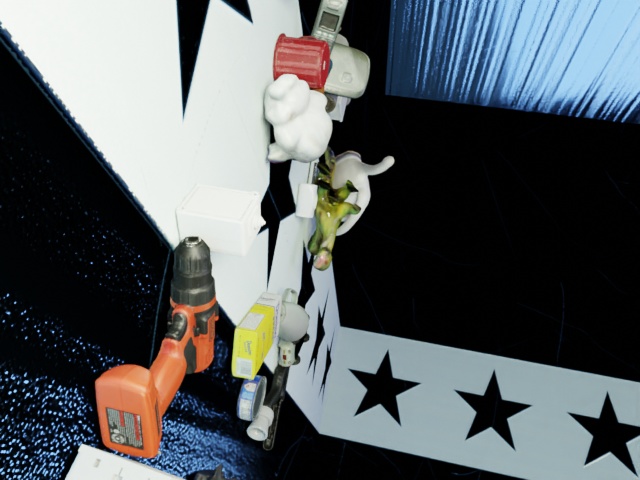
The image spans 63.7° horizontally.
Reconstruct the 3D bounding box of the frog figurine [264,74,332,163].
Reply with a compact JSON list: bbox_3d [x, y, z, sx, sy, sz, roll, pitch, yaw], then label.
[{"bbox_3d":[-0.034,-0.210,0.861,0.140,0.123,0.156,-51,167,-34],"label":"frog figurine"}]

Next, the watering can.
[{"bbox_3d":[0.099,-0.165,1.457,0.340,0.104,0.230,-54,-147,40],"label":"watering can"}]

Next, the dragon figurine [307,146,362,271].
[{"bbox_3d":[0.004,-0.070,1.390,0.420,0.122,0.238,-94,-154,-56],"label":"dragon figurine"}]
